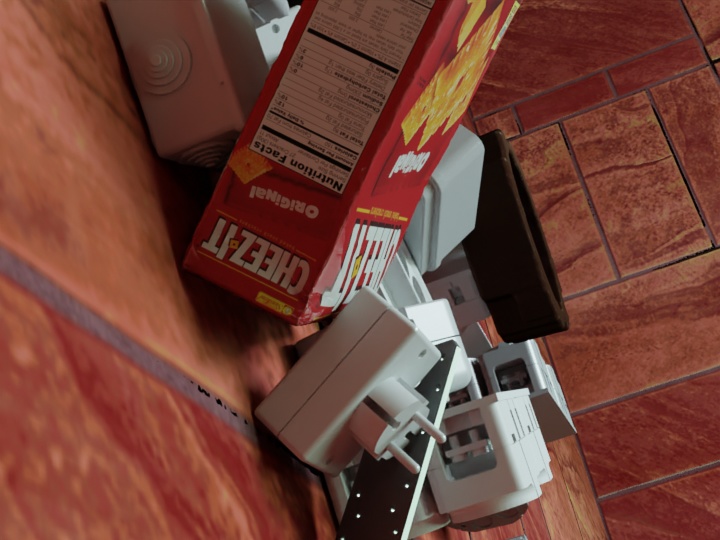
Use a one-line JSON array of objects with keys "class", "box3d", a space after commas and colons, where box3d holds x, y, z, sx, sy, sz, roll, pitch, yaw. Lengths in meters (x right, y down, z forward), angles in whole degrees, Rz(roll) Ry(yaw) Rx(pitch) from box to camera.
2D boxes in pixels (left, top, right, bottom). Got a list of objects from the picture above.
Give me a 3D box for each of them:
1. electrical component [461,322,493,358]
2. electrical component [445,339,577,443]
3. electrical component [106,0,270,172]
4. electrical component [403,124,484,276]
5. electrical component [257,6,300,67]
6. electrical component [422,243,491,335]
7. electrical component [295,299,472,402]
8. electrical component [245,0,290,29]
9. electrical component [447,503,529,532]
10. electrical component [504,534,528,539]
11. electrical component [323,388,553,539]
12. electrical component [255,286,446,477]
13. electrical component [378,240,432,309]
[{"class": "electrical component", "box3d": [0.100, 0.065, 1.068, 0.099, 0.064, 0.099, -20, 90, -79]}, {"class": "electrical component", "box3d": [0.133, 0.125, 1.018, 0.186, 0.105, 0.060, 47, 26, -63]}, {"class": "electrical component", "box3d": [-0.080, -0.099, 0.546, 0.100, 0.048, 0.099, -2, 72, -78]}, {"class": "electrical component", "box3d": [0.035, -0.057, 0.735, 0.078, 0.057, 0.113, 38, -23, 21]}, {"class": "electrical component", "box3d": [-0.040, -0.123, 0.690, 0.076, 0.047, 0.083, 8, -55, 63]}, {"class": "electrical component", "box3d": [0.051, -0.009, 0.901, 0.150, 0.089, 0.061, -95, 161, -53]}, {"class": "electrical component", "box3d": [0.016, 0.057, 0.630, 0.095, 0.054, 0.059, -10, 78, -42]}, {"class": "electrical component", "box3d": [-0.085, -0.174, 0.614, 0.061, 0.062, 0.096, 27, 45, -74]}, {"class": "electrical component", "box3d": [0.091, 0.160, 0.828, 0.051, 0.080, 0.080, -90, 158, -46]}, {"class": "electrical component", "box3d": [0.122, 0.246, 0.907, 0.040, 0.046, 0.040, -20, 90, -79]}, {"class": "electrical component", "box3d": [0.054, 0.119, 0.658, 0.186, 0.105, 0.060, 21, 50, -75]}, {"class": "electrical component", "box3d": [0.008, 0.066, 0.522, 0.076, 0.083, 0.047, 39, -4, 28]}, {"class": "electrical component", "box3d": [0.000, 0.000, 0.714, 0.078, 0.063, 0.121, -94, 160, -54]}]
